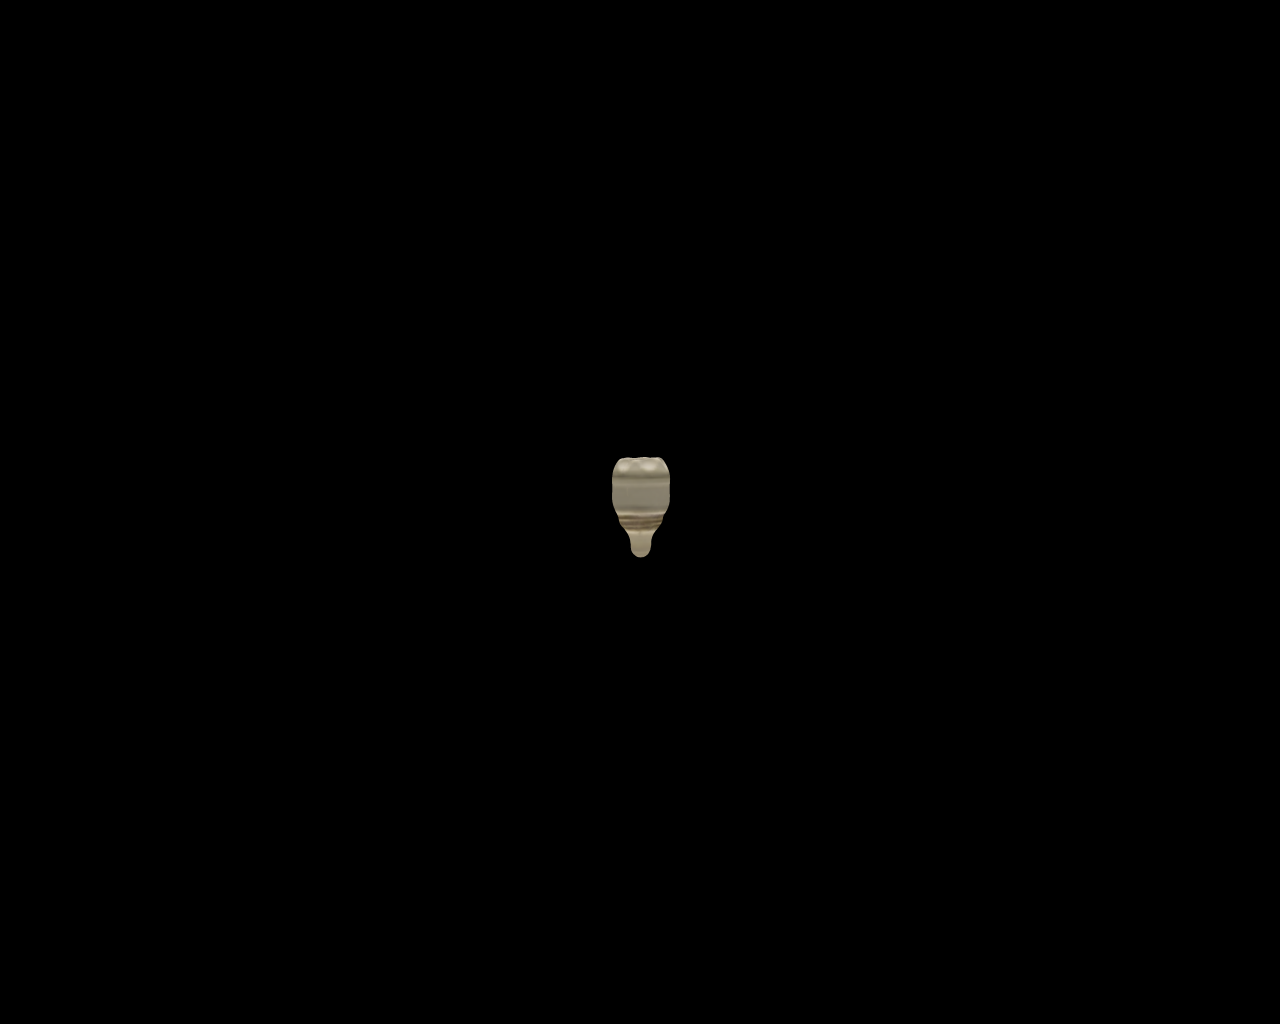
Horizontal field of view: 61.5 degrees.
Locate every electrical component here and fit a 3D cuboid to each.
[{"bbox_3d":[0.001,-0.003,0.650,0.035,0.061,0.035,0,4,0],"label":"electrical component"}]
